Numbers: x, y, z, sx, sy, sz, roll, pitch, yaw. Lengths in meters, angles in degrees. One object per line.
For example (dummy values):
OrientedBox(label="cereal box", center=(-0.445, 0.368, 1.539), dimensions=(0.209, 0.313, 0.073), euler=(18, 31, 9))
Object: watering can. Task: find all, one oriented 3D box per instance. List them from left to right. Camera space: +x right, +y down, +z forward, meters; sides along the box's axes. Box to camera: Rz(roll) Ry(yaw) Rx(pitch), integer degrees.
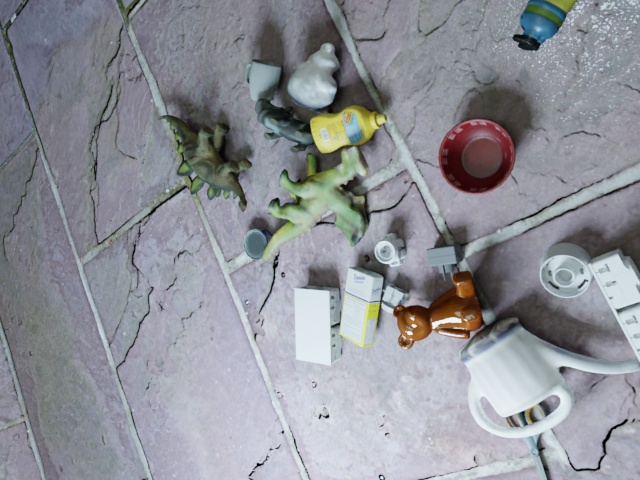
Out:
OrientedBox(label="watering can", center=(0.428, 0.253, 1.035), dimensions=(0.342, 0.104, 0.227), euler=(-43, 69, 27))

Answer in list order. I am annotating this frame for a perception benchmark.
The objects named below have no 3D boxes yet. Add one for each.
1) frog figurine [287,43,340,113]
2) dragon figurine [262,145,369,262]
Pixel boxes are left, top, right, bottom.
OrientedBox(label="frog figurine", center=(-0.007, -0.407, 1.278), dimensions=(0.140, 0.123, 0.156), euler=(51, 130, 41))
OrientedBox(label="dragon figurine", center=(0.004, -0.066, 1.303), dimensions=(0.244, 0.123, 0.403), euler=(30, 117, 19))
